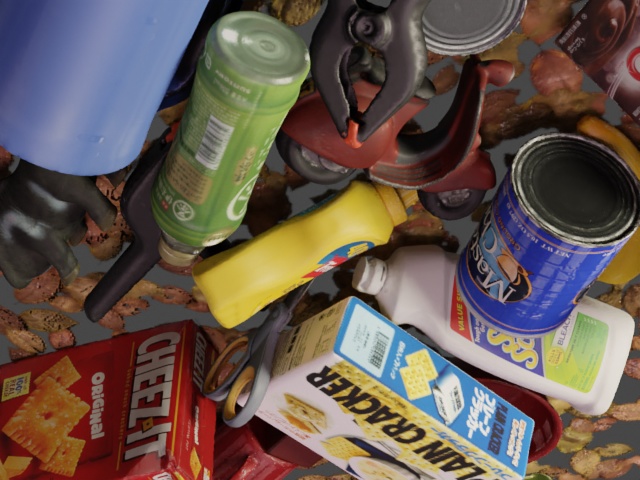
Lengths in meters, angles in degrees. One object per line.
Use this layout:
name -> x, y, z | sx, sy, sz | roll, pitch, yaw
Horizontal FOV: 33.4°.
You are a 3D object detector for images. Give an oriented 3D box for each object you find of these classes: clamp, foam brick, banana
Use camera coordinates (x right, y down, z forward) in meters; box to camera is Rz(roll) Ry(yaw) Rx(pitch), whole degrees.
clamp -> -0.106, -0.006, 0.884 | 0.164, 0.036, 0.210 | 1, 133, -16
foam brick -> -0.016, 0.172, 1.039 | 0.051, 0.078, 0.053 | 28, 129, -24
banana -> 0.242, -0.023, 0.869 | 0.069, 0.037, 0.198 | -6, 135, 6
clamp -> 0.026, -0.149, 0.693 | 0.120, 0.039, 0.172 | 24, 113, 15

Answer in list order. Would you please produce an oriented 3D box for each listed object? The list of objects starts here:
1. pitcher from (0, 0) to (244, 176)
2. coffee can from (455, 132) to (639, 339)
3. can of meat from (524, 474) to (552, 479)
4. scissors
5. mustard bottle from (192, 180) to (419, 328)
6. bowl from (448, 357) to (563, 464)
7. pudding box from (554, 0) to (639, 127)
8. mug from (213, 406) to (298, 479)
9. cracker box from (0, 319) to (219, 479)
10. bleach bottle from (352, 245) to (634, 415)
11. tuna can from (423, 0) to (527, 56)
pitcher -> -0.119, -0.168, 0.669 | 0.145, 0.149, 0.243 | 31, 126, -9
coffee can -> 0.174, 0.000, 0.827 | 0.102, 0.103, 0.140 | 7, 146, -8
can of meat -> 0.229, 0.312, 1.197 | 0.102, 0.057, 0.084 | -20, 130, 18
scissors -> -0.035, 0.082, 0.908 | 0.016, 0.096, 0.202 | 28, 119, -31
mustard bottle -> -0.005, 0.001, 0.849 | 0.191, 0.058, 0.096 | -29, 173, -2
bowl -> 0.152, 0.159, 1.032 | 0.162, 0.055, 0.162 | 6, 139, 5
pudding box -> 0.227, -0.144, 0.711 | 0.090, 0.039, 0.114 | 48, 132, 12
mug -> -0.072, 0.215, 1.061 | 0.093, 0.117, 0.082 | 46, 120, 0
cracker box -> -0.206, 0.173, 0.978 | 0.214, 0.164, 0.072 | -15, 136, 15
bleach bottle -> 0.144, 0.072, 0.928 | 0.250, 0.068, 0.102 | 18, 92, -16
tuna can -> 0.095, -0.169, 0.721 | 0.086, 0.033, 0.086 | 0, 136, 0
